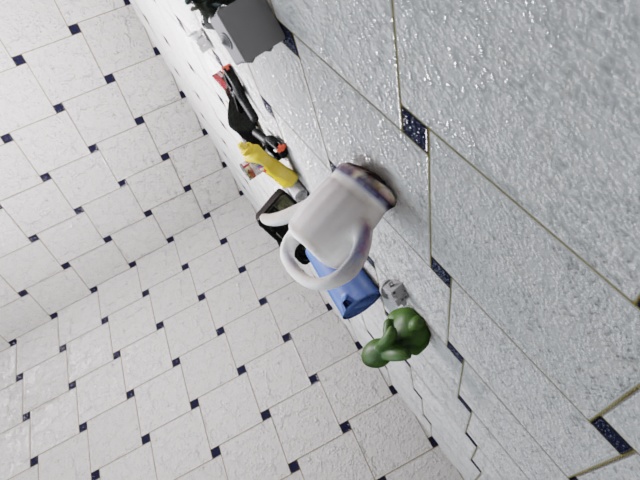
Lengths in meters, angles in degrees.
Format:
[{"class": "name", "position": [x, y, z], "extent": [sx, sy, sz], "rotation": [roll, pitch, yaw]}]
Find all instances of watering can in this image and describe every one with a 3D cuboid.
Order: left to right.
[{"class": "watering can", "position": [0.003, -0.046, 0.911], "extent": [0.102, 0.224, 0.353], "rotation": [41, -178, -33]}]

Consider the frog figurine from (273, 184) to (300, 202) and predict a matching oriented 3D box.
[{"class": "frog figurine", "position": [-0.097, -0.135, 1.692], "extent": [0.139, 0.123, 0.158], "rotation": [-125, 39, -72]}]
